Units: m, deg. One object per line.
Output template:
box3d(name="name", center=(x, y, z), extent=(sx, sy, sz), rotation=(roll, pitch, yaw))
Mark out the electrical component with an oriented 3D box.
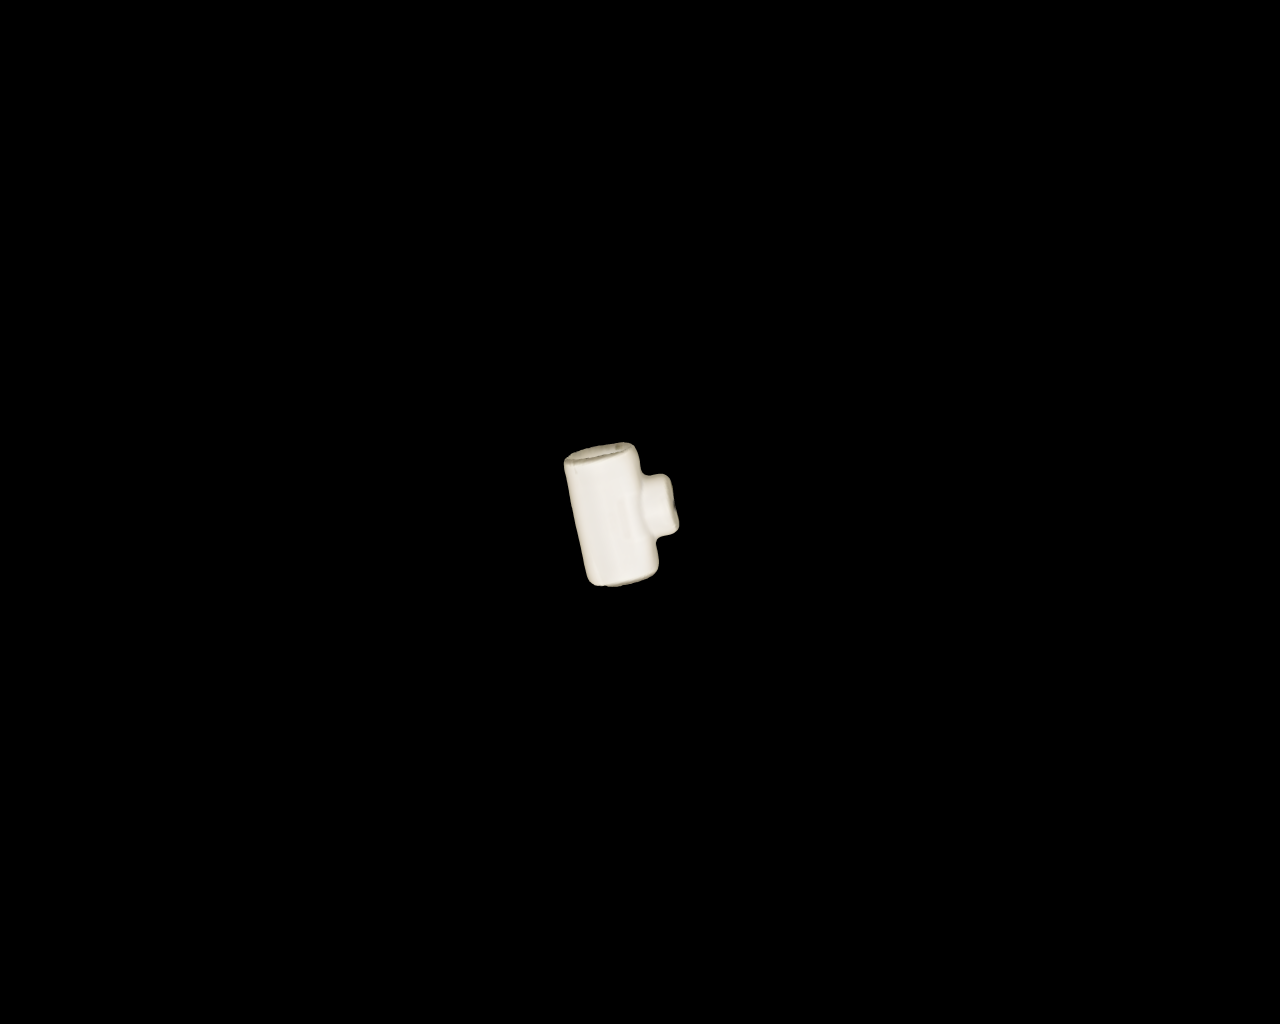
box3d(name="electrical component", center=(0.001, -0.003, 0.650), extent=(0.079, 0.077, 0.043), rotation=(-11, 11, 2))
